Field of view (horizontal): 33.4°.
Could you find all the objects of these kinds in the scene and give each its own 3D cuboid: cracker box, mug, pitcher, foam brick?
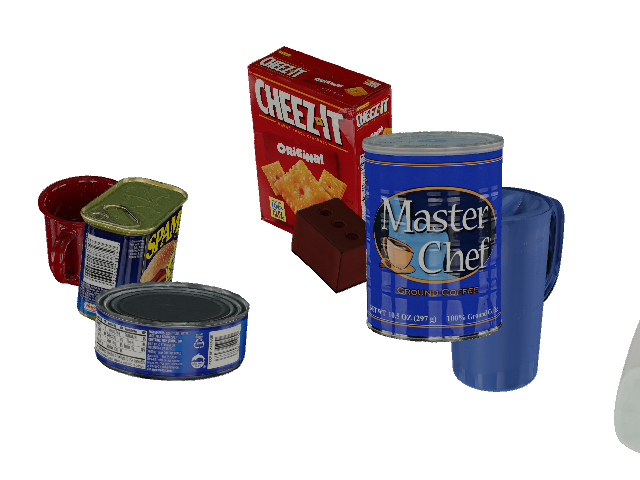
[{"bbox_3d":[0.000,-0.096,1.231,0.164,0.214,0.072,26,45,34],"label":"cracker box"},{"bbox_3d":[-0.237,-0.001,1.065,0.093,0.081,0.117,10,34,8],"label":"mug"},{"bbox_3d":[0.228,0.058,1.339,0.149,0.243,0.145,1,21,12],"label":"pitcher"},{"bbox_3d":[0.016,0.004,1.032,0.052,0.051,0.078,-21,45,-31],"label":"foam brick"}]

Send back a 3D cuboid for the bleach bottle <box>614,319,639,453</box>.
[{"bbox_3d":[0.271,0.068,0.730,0.103,0.068,0.250,12,23,22],"label":"bleach bottle"}]

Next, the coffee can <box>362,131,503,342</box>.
[{"bbox_3d":[0.083,-0.006,0.790,0.103,0.140,0.103,-1,11,0],"label":"coffee can"}]

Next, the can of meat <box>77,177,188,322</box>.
[{"bbox_3d":[-0.146,0.009,0.821,0.057,0.084,0.102,15,23,8],"label":"can of meat"}]

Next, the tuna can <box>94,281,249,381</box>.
[{"bbox_3d":[-0.084,0.050,0.600,0.086,0.034,0.086,4,12,-1],"label":"tuna can"}]
